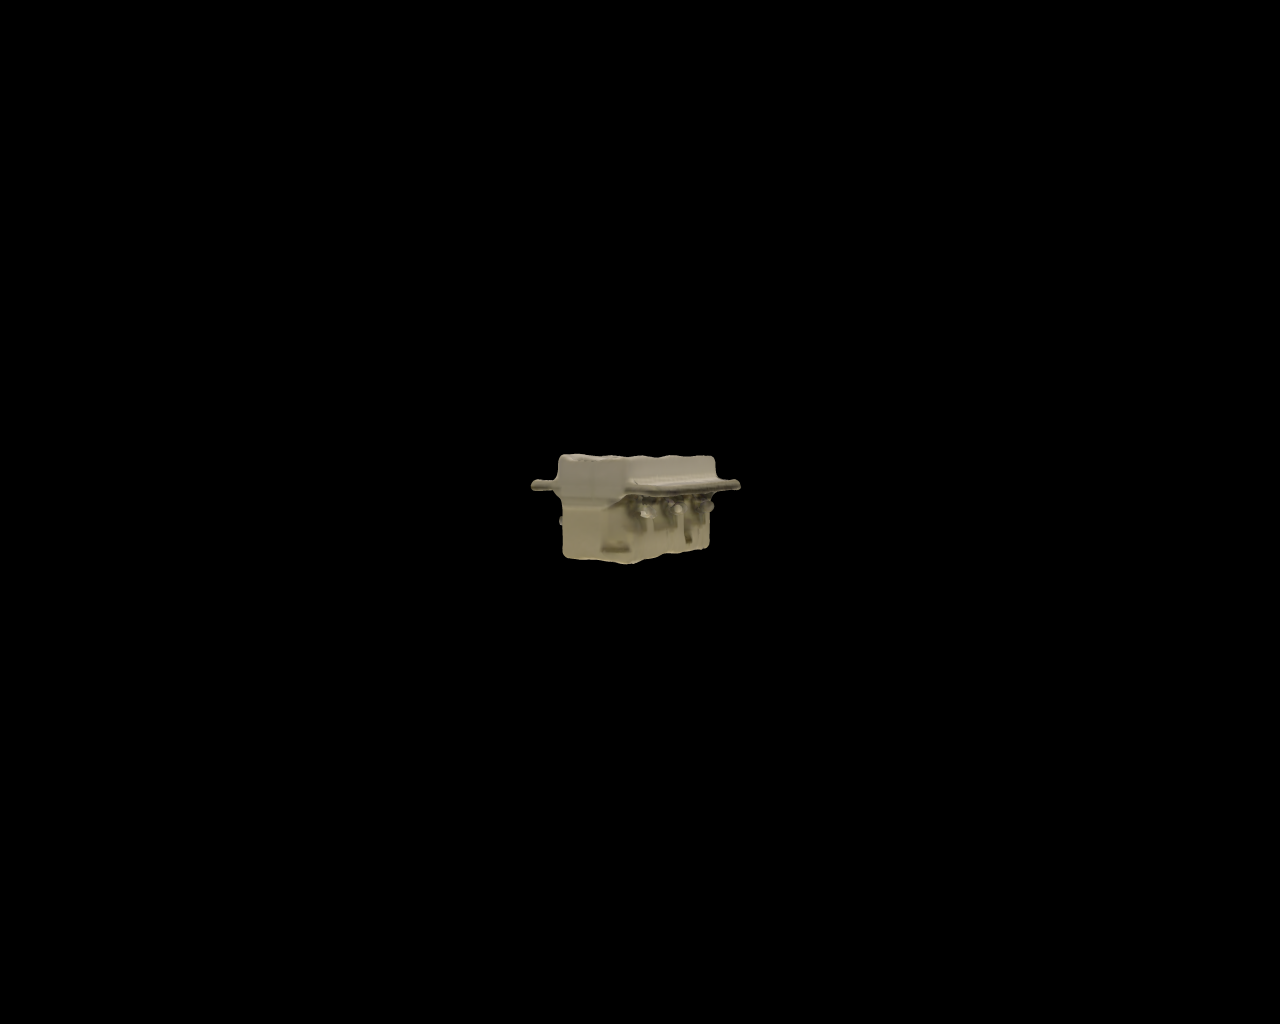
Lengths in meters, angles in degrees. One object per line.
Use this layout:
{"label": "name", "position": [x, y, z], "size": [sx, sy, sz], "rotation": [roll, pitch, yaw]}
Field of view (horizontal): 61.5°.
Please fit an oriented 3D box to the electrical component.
{"label": "electrical component", "position": [0.001, -0.003, 0.650], "size": [0.079, 0.063, 0.121], "rotation": [1, 3, 28]}
